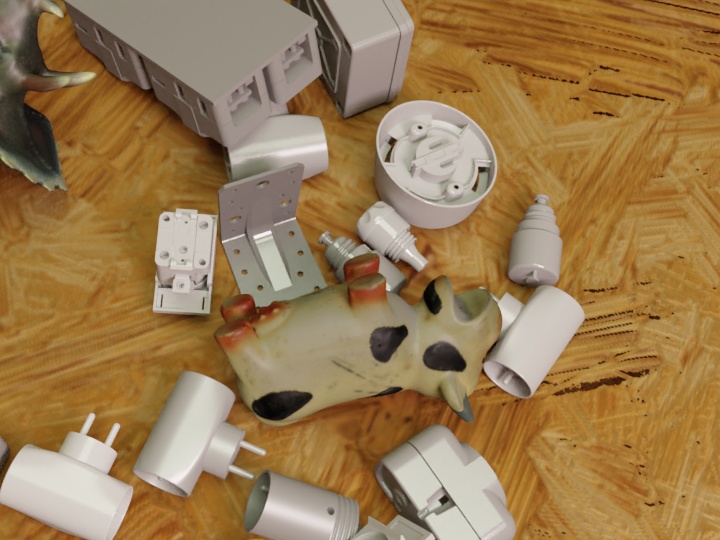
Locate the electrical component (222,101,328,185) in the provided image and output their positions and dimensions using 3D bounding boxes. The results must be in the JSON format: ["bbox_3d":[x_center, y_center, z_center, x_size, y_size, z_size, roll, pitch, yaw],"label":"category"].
[{"bbox_3d":[-0.072,-0.109,0.854,0.077,0.044,0.079,-11,69,-12],"label":"electrical component"}]

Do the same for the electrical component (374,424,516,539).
[{"bbox_3d":[0.062,0.159,0.752,0.059,0.053,0.095,-31,75,-18],"label":"electrical component"}]

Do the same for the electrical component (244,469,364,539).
[{"bbox_3d":[-0.034,0.170,0.739,0.081,0.043,0.043,22,65,-18],"label":"electrical component"}]

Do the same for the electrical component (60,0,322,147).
[{"bbox_3d":[-0.132,-0.183,0.846,0.186,0.060,0.105,36,66,27],"label":"electrical component"}]

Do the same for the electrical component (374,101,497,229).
[{"bbox_3d":[0.058,-0.083,0.849,0.099,0.064,0.099,3,67,-6],"label":"electrical component"}]

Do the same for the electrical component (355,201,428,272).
[{"bbox_3d":[0.027,-0.023,0.836,0.061,0.035,0.035,43,69,9],"label":"electrical component"}]

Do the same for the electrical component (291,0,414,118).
[{"bbox_3d":[-0.010,-0.197,0.865,0.056,0.108,0.108,-24,72,-14],"label":"electrical component"}]

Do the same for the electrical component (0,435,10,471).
[{"bbox_3d":[-0.279,0.132,0.716,0.062,0.061,0.096,24,66,3],"label":"electrical component"}]

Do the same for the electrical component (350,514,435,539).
[{"bbox_3d":[0.015,0.208,0.719,0.081,0.042,0.063,-39,113,-20],"label":"electrical component"}]

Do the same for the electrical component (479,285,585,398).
[{"bbox_3d":[0.117,0.043,0.813,0.079,0.044,0.077,36,67,8],"label":"electrical component"}]

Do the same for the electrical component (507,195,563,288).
[{"bbox_3d":[0.139,-0.023,0.847,0.040,0.040,0.078,12,66,-2],"label":"electrical component"}]

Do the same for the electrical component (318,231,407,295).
[{"bbox_3d":[0.000,0.000,0.819,0.078,0.040,0.040,42,69,11],"label":"electrical component"}]

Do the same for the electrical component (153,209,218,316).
[{"bbox_3d":[-0.129,-0.010,0.795,0.042,0.063,0.081,4,66,-7],"label":"electrical component"}]

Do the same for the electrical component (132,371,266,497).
[{"bbox_3d":[-0.106,0.121,0.752,0.079,0.044,0.077,23,66,3],"label":"electrical component"}]

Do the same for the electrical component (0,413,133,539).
[{"bbox_3d":[-0.192,0.137,0.734,0.077,0.044,0.079,22,66,2],"label":"electrical component"}]
